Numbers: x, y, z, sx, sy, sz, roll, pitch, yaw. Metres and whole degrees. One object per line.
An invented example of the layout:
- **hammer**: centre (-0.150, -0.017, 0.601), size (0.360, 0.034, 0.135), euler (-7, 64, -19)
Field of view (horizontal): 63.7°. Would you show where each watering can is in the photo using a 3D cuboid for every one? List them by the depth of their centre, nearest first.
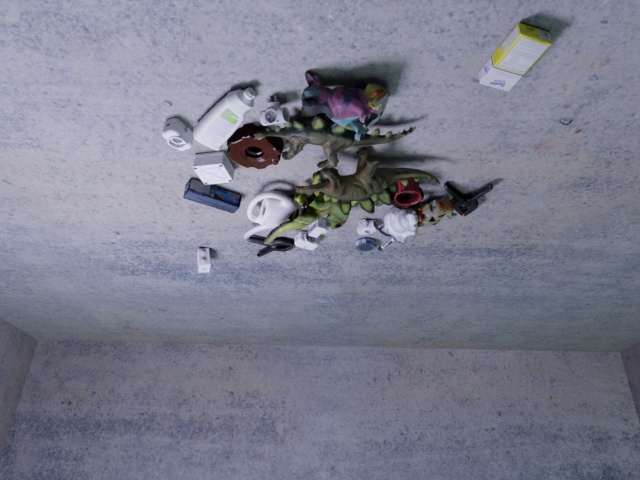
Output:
- **watering can**: centre (-0.169, -0.083, 1.951), size (0.224, 0.106, 0.340), euler (9, -30, -14)

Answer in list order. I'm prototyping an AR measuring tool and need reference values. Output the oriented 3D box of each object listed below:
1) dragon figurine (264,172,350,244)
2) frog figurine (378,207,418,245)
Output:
- **dragon figurine**: centre (0.006, -0.093, 1.840), size (0.240, 0.125, 0.405), euler (26, -60, -38)
- **frog figurine**: centre (0.313, -0.073, 1.938), size (0.124, 0.138, 0.156), euler (-32, -18, -42)
